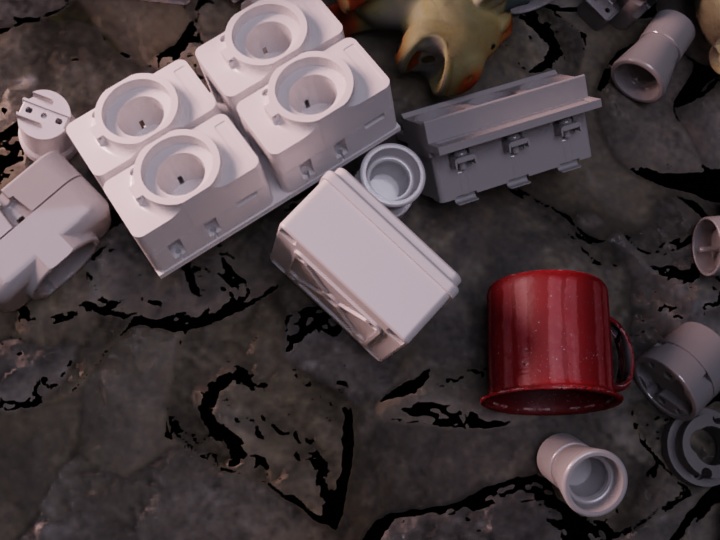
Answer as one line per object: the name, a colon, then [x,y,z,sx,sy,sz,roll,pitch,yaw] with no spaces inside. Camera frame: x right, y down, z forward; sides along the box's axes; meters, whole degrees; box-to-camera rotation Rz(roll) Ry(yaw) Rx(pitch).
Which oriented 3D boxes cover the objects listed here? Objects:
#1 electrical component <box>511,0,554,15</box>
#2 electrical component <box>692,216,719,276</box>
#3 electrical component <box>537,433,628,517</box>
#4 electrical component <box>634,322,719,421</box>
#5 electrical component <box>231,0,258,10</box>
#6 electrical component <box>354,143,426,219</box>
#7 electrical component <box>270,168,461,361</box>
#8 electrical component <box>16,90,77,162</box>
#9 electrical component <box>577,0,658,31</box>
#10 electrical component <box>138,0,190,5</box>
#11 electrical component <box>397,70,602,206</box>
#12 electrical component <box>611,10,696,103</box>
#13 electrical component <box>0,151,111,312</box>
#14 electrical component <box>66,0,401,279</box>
electrical component: [0.121,-0.227,0.796,0.078,0.058,0.057,-16,78,-13]
electrical component: [0.286,-0.036,0.787,0.077,0.044,0.079,-2,77,-11]
electrical component: [0.143,0.132,0.712,0.044,0.065,0.044,-1,96,-11]
electrical component: [0.227,0.069,0.748,0.047,0.055,0.055,-36,85,-20]
electrical component: [-0.065,-0.216,0.754,0.078,0.057,0.058,42,65,9]
electrical component: [0.017,-0.057,0.739,0.045,0.055,0.045,2,77,-10]
electrical component: [0.000,0.000,0.695,0.109,0.108,0.056,43,76,2]
electrical component: [-0.207,-0.095,0.712,0.040,0.046,0.040,2,77,-10]
electrical component: [0.205,-0.223,0.810,0.078,0.057,0.058,-43,87,-16]
electrical component: [-0.164,-0.228,0.719,0.109,0.108,0.056,4,79,-9]
electrical component: [0.098,-0.092,0.753,0.121,0.079,0.063,-18,110,-14]
electrical component: [0.223,-0.163,0.809,0.044,0.044,0.065,37,69,0]
electrical component: [-0.209,-0.021,0.691,0.059,0.053,0.095,45,74,2]
electrical component: [-0.082,-0.095,0.699,0.186,0.060,0.105,-33,63,-9]
